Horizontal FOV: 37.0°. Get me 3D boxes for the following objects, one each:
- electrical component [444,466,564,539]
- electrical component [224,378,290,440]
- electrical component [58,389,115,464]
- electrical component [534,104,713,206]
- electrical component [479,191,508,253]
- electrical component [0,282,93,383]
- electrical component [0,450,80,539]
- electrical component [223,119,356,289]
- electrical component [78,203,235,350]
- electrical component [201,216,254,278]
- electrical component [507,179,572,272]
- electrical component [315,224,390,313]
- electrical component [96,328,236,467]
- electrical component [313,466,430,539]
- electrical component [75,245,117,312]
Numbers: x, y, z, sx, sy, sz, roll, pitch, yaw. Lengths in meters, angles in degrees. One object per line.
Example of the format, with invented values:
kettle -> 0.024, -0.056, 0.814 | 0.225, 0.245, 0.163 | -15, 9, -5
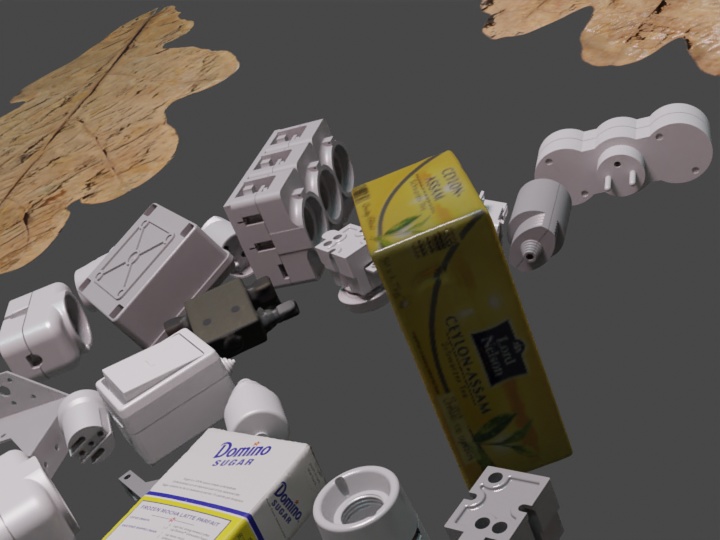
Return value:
electrical component -> 0.076, 0.136, 0.535 | 0.048, 0.055, 0.066 | 3, 36, 41
electrical component -> -0.073, 0.098, 0.737 | 0.040, 0.040, 0.078 | -24, 26, -4
electrical component -> -0.203, 0.118, 0.802 | 0.040, 0.040, 0.046 | -26, 32, -7
electrical component -> 0.205, -0.082, 0.844 | 0.138, 0.052, 0.073 | -11, 29, 22
electrical component -> 0.080, -0.030, 0.828 | 0.064, 0.081, 0.042 | 12, 37, 14
electrical component -> -0.278, 0.055, 0.958 | 0.059, 0.053, 0.095 | -22, 27, 1
electrical component -> -0.229, 0.164, 0.718 | 0.059, 0.053, 0.095 | -32, 28, -18
electrical component -> -0.054, -0.061, 0.962 | 0.062, 0.089, 0.150 | -11, 29, 21
electrical component -> -0.178, 0.006, 0.936 | 0.108, 0.056, 0.109 | -50, 33, -10
electrical component -> -0.126, -0.023, 0.997 | 0.043, 0.043, 0.081 | -32, 28, -19
electrical component -> 0.134, -0.031, 0.813 | 0.043, 0.043, 0.081 | -10, 29, 24
electrical component -> 0.000, 0.000, 0.845 | 0.048, 0.055, 0.066 | -35, 29, -23
electrical component -> -0.135, 0.085, 0.785 | 0.096, 0.061, 0.062 | -32, 28, -19
electrical component -> 0.005, 0.141, 0.589 | 0.055, 0.047, 0.055 | -18, 27, 9
electrical component -> -0.227, -0.001, 1.034 | 0.077, 0.043, 0.079 | -21, 26, 4
